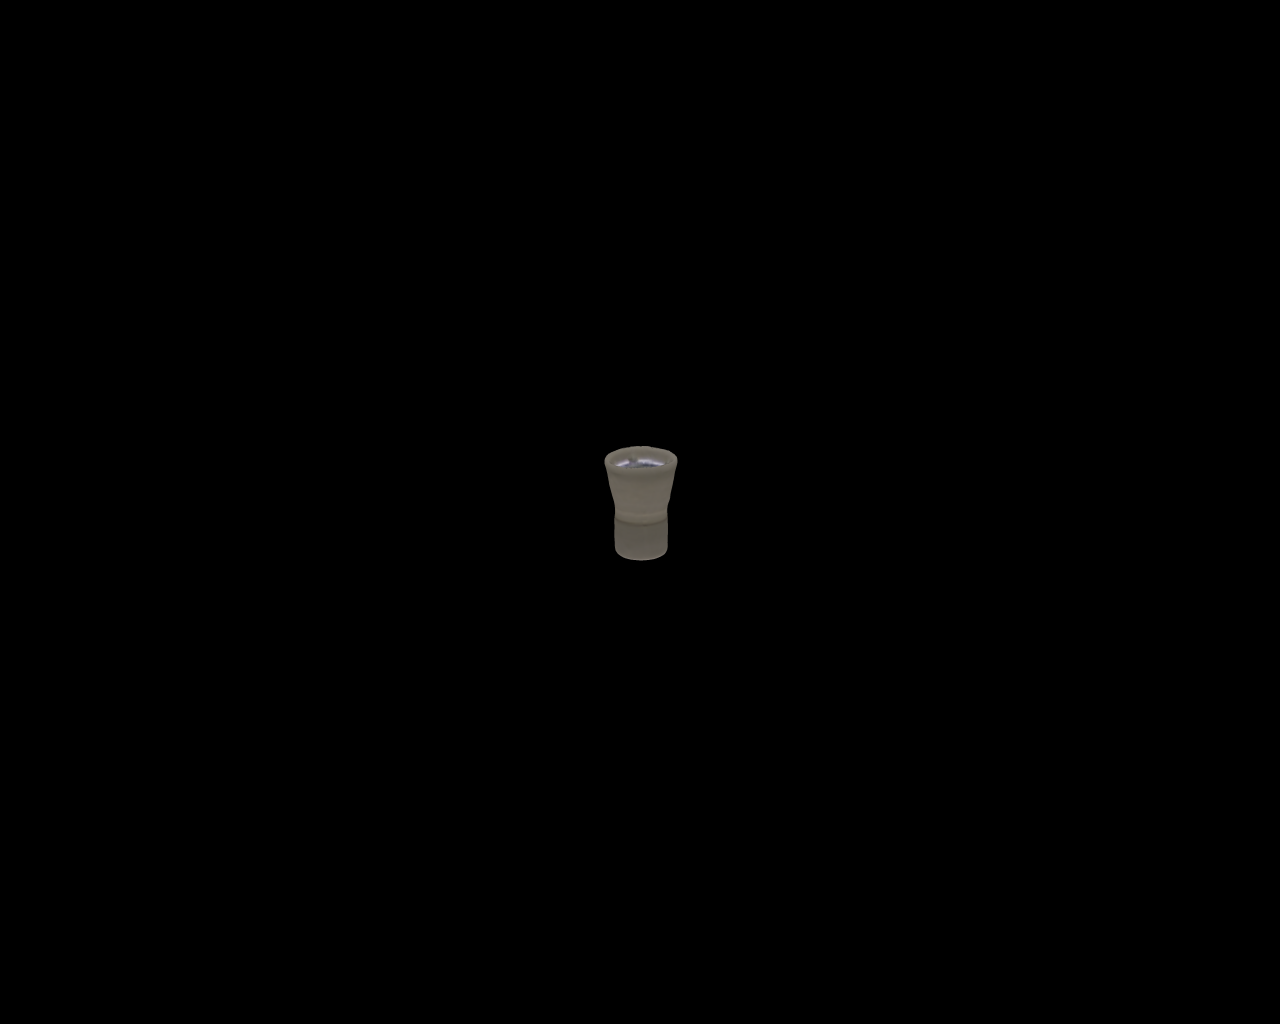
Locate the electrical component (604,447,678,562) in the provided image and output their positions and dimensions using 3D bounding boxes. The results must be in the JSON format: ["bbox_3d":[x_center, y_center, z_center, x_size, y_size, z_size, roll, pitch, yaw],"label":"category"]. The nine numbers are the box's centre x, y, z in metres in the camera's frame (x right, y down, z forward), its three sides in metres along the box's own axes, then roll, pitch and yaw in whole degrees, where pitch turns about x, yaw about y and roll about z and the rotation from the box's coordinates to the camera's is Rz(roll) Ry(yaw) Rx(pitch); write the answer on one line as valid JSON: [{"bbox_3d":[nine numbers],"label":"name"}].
[{"bbox_3d":[0.001,-0.003,0.650,0.044,0.065,0.044,0,19,0],"label":"electrical component"}]
